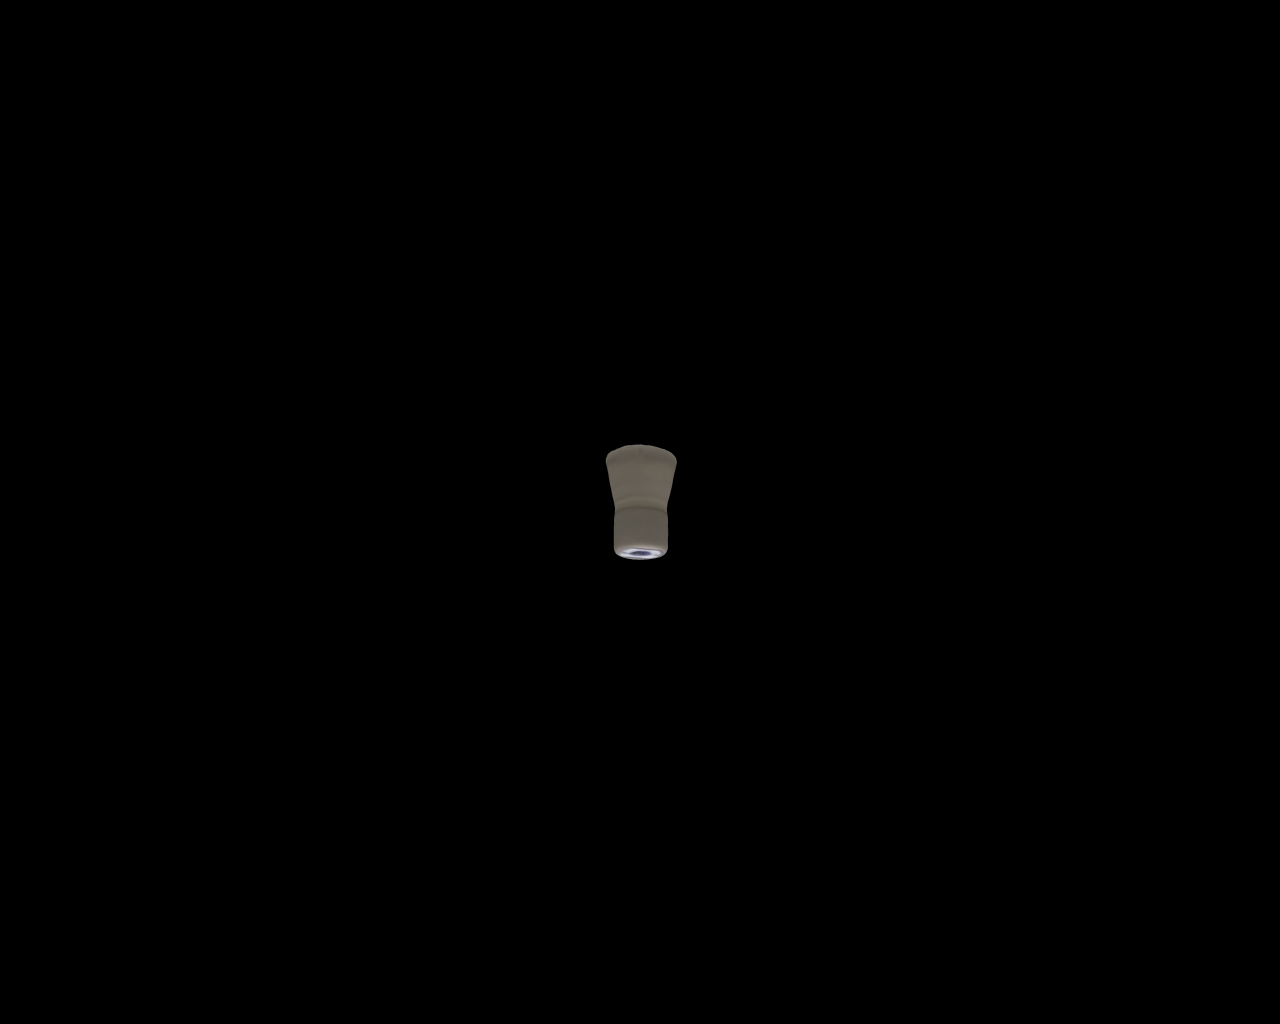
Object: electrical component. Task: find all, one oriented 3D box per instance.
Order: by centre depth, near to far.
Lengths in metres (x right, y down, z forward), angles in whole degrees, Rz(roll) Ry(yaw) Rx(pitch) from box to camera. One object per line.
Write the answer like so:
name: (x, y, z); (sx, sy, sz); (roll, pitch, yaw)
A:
electrical component: (0.001, -0.003, 0.650); (0.044, 0.065, 0.044); (0, -19, 0)
